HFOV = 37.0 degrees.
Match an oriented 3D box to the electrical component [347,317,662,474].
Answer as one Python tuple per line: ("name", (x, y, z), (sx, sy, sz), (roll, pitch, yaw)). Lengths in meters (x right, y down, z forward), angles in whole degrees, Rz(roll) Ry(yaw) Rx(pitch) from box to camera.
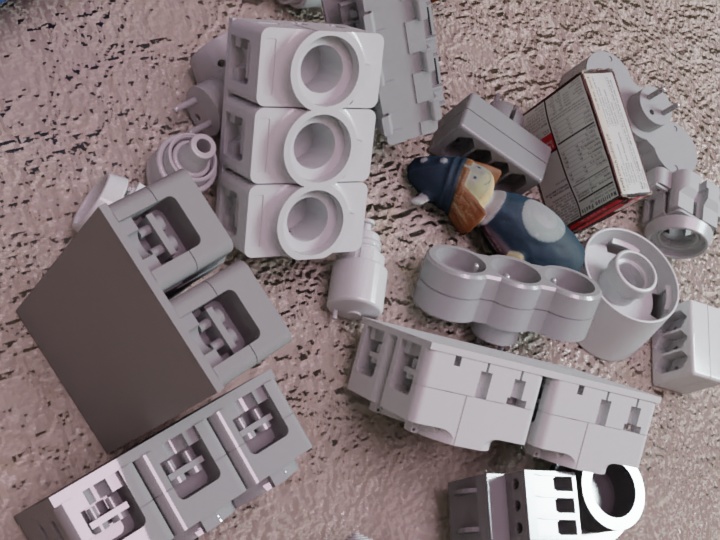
("electrical component", (0.097, 0.089, 0.747), (0.186, 0.105, 0.060), (15, 90, -25))

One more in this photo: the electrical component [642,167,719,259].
("electrical component", (0.280, -0.047, 0.941), (0.078, 0.058, 0.057), (26, 59, -20))

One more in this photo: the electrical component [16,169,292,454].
("electrical component", (-0.119, 0.028, 0.604), (0.060, 0.186, 0.105), (-33, 91, -34))

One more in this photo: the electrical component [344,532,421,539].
("electrical component", (0.000, 0.219, 0.688), (0.100, 0.048, 0.099), (3, 71, -30))

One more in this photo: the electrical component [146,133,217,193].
("electrical component", (-0.115, -0.071, 0.718), (0.043, 0.062, 0.043), (10, 68, -27))

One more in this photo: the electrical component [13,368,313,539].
("electrical component", (-0.112, 0.127, 0.631), (0.150, 0.089, 0.061), (-29, 88, -34))

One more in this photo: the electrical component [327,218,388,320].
("electrical component", (0.000, 0.000, 0.772), (0.040, 0.040, 0.078), (19, 64, -23))

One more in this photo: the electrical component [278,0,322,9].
("electrical component", (-0.049, -0.221, 0.822), (0.062, 0.043, 0.043), (-13, 79, -31))

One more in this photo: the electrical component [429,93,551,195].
("electrical component", (0.111, -0.111, 0.872), (0.083, 0.047, 0.075), (32, 57, -16))

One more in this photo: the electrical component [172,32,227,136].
("electrical component", (-0.095, -0.119, 0.758), (0.079, 0.044, 0.077), (-33, 91, -34))

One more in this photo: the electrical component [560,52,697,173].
("electrical component", (0.248, -0.137, 0.945), (0.138, 0.074, 0.052), (44, 57, -9))

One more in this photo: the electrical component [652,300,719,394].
("electrical component", (0.292, 0.070, 0.912), (0.077, 0.047, 0.065), (16, 65, -25))

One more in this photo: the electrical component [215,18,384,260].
("electrical component", (-0.041, -0.088, 0.722), (0.089, 0.062, 0.150), (-4, 110, -31))

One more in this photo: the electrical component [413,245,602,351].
("electrical component", (0.106, 0.032, 0.811), (0.138, 0.073, 0.052), (10, 25, -12))

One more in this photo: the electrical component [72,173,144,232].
("electrical component", (-0.150, -0.030, 0.694), (0.055, 0.048, 0.066), (35, 58, -24))

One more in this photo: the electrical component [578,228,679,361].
("electrical component", (0.211, 0.017, 0.889), (0.099, 0.064, 0.099), (12, 55, -18))

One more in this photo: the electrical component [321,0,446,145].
("electrical component", (0.022, -0.158, 0.784), (0.079, 0.121, 0.063), (-18, 37, -8))
